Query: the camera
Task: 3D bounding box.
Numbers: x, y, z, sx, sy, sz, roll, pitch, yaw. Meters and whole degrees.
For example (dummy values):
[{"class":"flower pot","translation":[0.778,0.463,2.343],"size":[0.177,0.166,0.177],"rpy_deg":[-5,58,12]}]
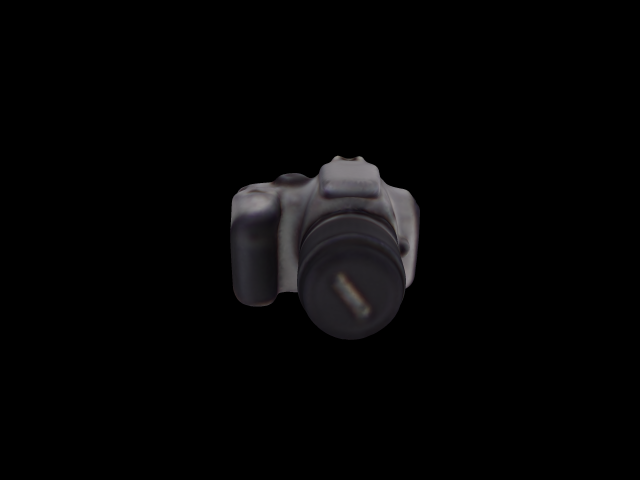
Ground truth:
[{"class":"camera","translation":[0.004,0.001,0.400],"size":[0.143,0.101,0.137],"rpy_deg":[0,21,0]}]
